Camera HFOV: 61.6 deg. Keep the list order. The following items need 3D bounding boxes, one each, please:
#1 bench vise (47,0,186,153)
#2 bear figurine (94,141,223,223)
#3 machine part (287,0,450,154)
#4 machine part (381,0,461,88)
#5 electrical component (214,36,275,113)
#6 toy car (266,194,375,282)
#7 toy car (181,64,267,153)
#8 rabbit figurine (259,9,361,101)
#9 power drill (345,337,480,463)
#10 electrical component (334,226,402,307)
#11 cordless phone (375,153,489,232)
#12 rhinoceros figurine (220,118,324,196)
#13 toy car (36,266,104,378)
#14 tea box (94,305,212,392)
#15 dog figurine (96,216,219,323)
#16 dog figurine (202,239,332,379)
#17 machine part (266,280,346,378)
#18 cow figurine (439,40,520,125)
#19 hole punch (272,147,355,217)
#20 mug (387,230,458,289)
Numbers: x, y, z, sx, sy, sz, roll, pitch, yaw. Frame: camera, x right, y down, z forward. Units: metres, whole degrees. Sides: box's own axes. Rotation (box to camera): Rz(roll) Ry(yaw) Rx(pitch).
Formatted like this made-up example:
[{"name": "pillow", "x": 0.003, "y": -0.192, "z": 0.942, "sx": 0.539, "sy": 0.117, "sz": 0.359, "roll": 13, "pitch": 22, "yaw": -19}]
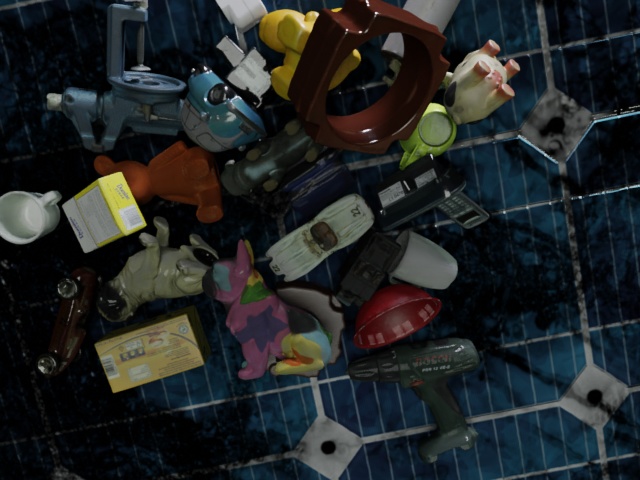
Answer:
[{"name": "bench vise", "x": -0.309, "y": -0.260, "z": 0.841, "sx": 0.224, "sy": 0.129, "sz": 0.240, "roll": 7, "pitch": 115, "yaw": -9}, {"name": "bear figurine", "x": -0.264, "y": -0.090, "z": 0.872, "sx": 0.196, "sy": 0.132, "sz": 0.120, "roll": -10, "pitch": 123, "yaw": -5}, {"name": "machine part", "x": 0.069, "y": -0.232, "z": 0.776, "sx": 0.201, "sy": 0.087, "sz": 0.200, "roll": 1, "pitch": 131, "yaw": -36}, {"name": "machine part", "x": 0.169, "y": -0.358, "z": 0.863, "sx": 0.079, "sy": 0.079, "sz": 0.243, "roll": 27, "pitch": 97, "yaw": -4}, {"name": "electrical component", "x": -0.120, "y": -0.277, "z": 0.886, "sx": 0.119, "sy": 0.048, "sz": 0.075, "roll": 41, "pitch": 95, "yaw": -5}, {"name": "toy car", "x": -0.002, "y": -0.003, "z": 0.909, "sx": 0.202, "sy": 0.056, "sz": 0.073, "roll": -34, "pitch": 97, "yaw": 13}, {"name": "toy car", "x": -0.165, "y": -0.193, "z": 0.833, "sx": 0.103, "sy": 0.109, "sz": 0.162, "roll": -47, "pitch": 56, "yaw": 4}, {"name": "rabbit figurine", "x": -0.024, "y": -0.315, "z": 0.838, "sx": 0.162, "sy": 0.173, "sz": 0.121, "roll": -26, "pitch": 138, "yaw": -24}, {"name": "power drill", "x": 0.180, "y": 0.279, "z": 0.953, "sx": 0.232, "sy": 0.086, "sz": 0.207, "roll": -18, "pitch": 90, "yaw": -1}, {"name": "electrical component", "x": 0.074, "y": 0.046, "z": 0.897, "sx": 0.058, "sy": 0.115, "sz": 0.134, "roll": 33, "pitch": 95, "yaw": -2}, {"name": "cordless phone", "x": 0.190, "y": -0.049, "z": 0.892, "sx": 0.147, "sy": 0.184, "sz": 0.089, "roll": -30, "pitch": 54, "yaw": 28}, {"name": "rhinoceros figurine", "x": -0.082, "y": -0.135, "z": 0.871, "sx": 0.190, "sy": 0.112, "sz": 0.073, "roll": -32, "pitch": 114, "yaw": 17}, {"name": "toy car", "x": -0.423, "y": 0.142, "z": 0.919, "sx": 0.053, "sy": 0.089, "sz": 0.202, "roll": 18, "pitch": 96, "yaw": 2}, {"name": "tea box", "x": -0.288, "y": 0.188, "z": 0.937, "sx": 0.170, "sy": 0.068, "sz": 0.098, "roll": -16, "pitch": 98, "yaw": 1}, {"name": "dog figurine", "x": -0.272, "y": 0.081, "z": 0.919, "sx": 0.172, "sy": 0.121, "sz": 0.190, "roll": 34, "pitch": 110, "yaw": -1}, {"name": "dog figurine", "x": -0.085, "y": 0.103, "z": 0.856, "sx": 0.192, "sy": 0.108, "sz": 0.219, "roll": -8, "pitch": 91, "yaw": 2}, {"name": "machine part", "x": -0.039, "y": 0.156, "z": 0.941, "sx": 0.179, "sy": 0.056, "sz": 0.179, "roll": 0, "pitch": 97, "yaw": -1}, {"name": "cow figurine", "x": 0.237, "y": -0.238, "z": 0.832, "sx": 0.085, "sy": 0.195, "sz": 0.127, "roll": 42, "pitch": 130, "yaw": -11}, {"name": "hole punch", "x": -0.003, "y": -0.092, "z": 0.882, "sx": 0.142, "sy": 0.116, "sz": 0.092, "roll": -31, "pitch": 105, "yaw": 4}, {"name": "mug", "x": 0.173, "y": 0.049, "z": 0.919, "sx": 0.107, "sy": 0.081, "sz": 0.109, "roll": 22, "pitch": 122, "yaw": -7}]
